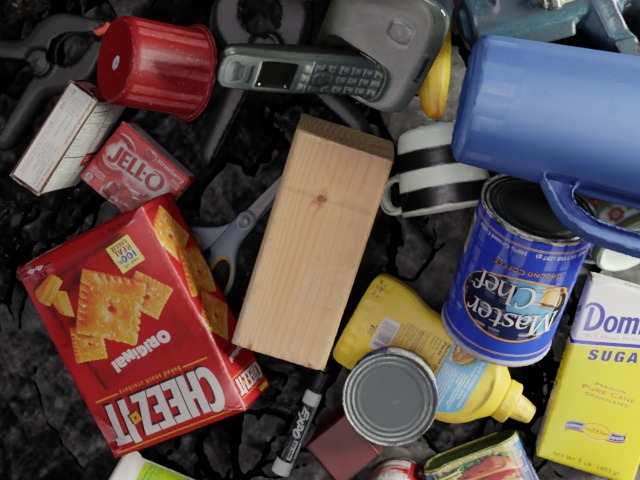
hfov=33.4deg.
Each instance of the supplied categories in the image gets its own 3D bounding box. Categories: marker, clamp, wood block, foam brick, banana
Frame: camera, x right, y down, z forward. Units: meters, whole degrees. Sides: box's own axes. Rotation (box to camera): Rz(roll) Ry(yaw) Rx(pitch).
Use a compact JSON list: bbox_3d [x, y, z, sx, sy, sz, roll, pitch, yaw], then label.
[{"bbox_3d":[-0.017,0.178,1.056,0.020,0.020,0.121,24,101,6],"label":"marker"},{"bbox_3d":[-0.039,-0.176,1.005,0.164,0.036,0.210,-3,96,3],"label":"clamp"},{"bbox_3d":[-0.006,0.001,0.978,0.091,0.090,0.206,18,107,-2],"label":"wood block"},{"bbox_3d":[-0.280,-0.179,1.049,0.171,0.039,0.120,-33,96,9],"label":"clamp"},{"bbox_3d":[0.027,0.191,1.021,0.051,0.078,0.053,-41,89,10],"label":"foam brick"},{"bbox_3d":[0.102,-0.211,0.956,0.037,0.069,0.198,3,116,3],"label":"banana"}]

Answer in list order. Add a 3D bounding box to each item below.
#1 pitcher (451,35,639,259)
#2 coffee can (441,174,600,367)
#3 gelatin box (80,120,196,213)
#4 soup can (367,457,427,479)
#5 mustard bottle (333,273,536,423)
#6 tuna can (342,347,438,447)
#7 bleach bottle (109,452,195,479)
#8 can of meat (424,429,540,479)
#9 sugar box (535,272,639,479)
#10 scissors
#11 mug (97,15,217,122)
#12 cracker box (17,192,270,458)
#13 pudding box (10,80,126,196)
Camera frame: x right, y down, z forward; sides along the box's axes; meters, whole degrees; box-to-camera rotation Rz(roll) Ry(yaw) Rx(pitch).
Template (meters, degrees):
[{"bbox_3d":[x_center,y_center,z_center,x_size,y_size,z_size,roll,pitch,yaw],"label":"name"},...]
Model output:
[{"bbox_3d":[0.233,-0.083,0.869,0.243,0.149,0.145,12,118,4],"label":"pitcher"},{"bbox_3d":[0.172,0.026,0.933,0.103,0.102,0.140,18,127,8],"label":"coffee can"},{"bbox_3d":[-0.179,-0.062,1.049,0.089,0.030,0.073,42,103,2],"label":"gelatin box"},{"bbox_3d":[0.071,0.254,1.008,0.068,0.102,0.068,1,97,10],"label":"soup can"},{"bbox_3d":[0.115,0.116,1.004,0.191,0.058,0.096,30,97,6],"label":"mustard bottle"},{"bbox_3d":[0.064,0.140,0.966,0.086,0.033,0.086,1,96,8],"label":"tuna can"},{"bbox_3d":[-0.093,0.292,1.055,0.251,0.102,0.068,19,114,1],"label":"bleach bottle"},{"bbox_3d":[0.159,0.236,1.013,0.102,0.057,0.084,-24,90,12],"label":"can of meat"},{"bbox_3d":[0.268,0.126,0.984,0.093,0.048,0.176,16,101,8],"label":"sugar box"},{"bbox_3d":[-0.092,-0.022,1.046,0.096,0.016,0.202,30,101,5],"label":"scissors"},{"bbox_3d":[-0.159,-0.166,0.993,0.117,0.081,0.093,45,122,46],"label":"mug"},{"bbox_3d":[-0.172,0.085,1.027,0.164,0.072,0.213,-24,96,24],"label":"cracker box"},{"bbox_3d":[-0.238,-0.100,1.024,0.039,0.090,0.113,35,102,4],"label":"pudding box"}]
